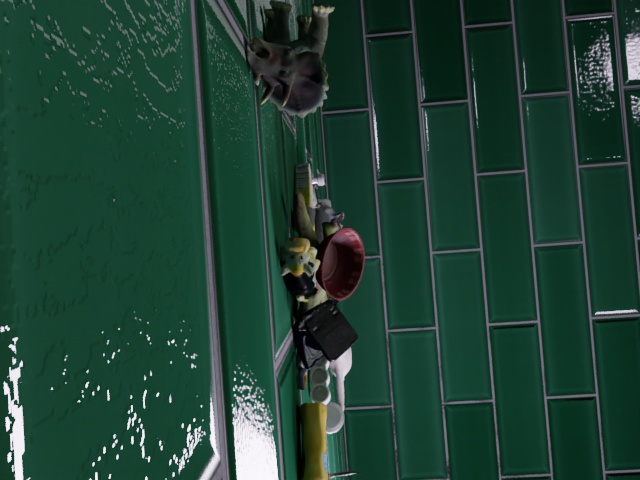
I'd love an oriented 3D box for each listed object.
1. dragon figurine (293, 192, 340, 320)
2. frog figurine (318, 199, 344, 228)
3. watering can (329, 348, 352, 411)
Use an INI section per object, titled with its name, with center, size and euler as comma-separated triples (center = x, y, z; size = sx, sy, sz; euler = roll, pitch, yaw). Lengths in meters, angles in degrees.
[dragon figurine]
center = -0.016, 0.091, 1.182
size = 0.402, 0.122, 0.248
euler = 59, 32, -57
[frog figurine]
center = 0.006, -0.096, 1.912
size = 0.162, 0.123, 0.135
euler = 46, -10, 30
[watering can]
center = 0.077, 0.493, 2.076
size = 0.356, 0.104, 0.219
euler = -90, 174, -55
